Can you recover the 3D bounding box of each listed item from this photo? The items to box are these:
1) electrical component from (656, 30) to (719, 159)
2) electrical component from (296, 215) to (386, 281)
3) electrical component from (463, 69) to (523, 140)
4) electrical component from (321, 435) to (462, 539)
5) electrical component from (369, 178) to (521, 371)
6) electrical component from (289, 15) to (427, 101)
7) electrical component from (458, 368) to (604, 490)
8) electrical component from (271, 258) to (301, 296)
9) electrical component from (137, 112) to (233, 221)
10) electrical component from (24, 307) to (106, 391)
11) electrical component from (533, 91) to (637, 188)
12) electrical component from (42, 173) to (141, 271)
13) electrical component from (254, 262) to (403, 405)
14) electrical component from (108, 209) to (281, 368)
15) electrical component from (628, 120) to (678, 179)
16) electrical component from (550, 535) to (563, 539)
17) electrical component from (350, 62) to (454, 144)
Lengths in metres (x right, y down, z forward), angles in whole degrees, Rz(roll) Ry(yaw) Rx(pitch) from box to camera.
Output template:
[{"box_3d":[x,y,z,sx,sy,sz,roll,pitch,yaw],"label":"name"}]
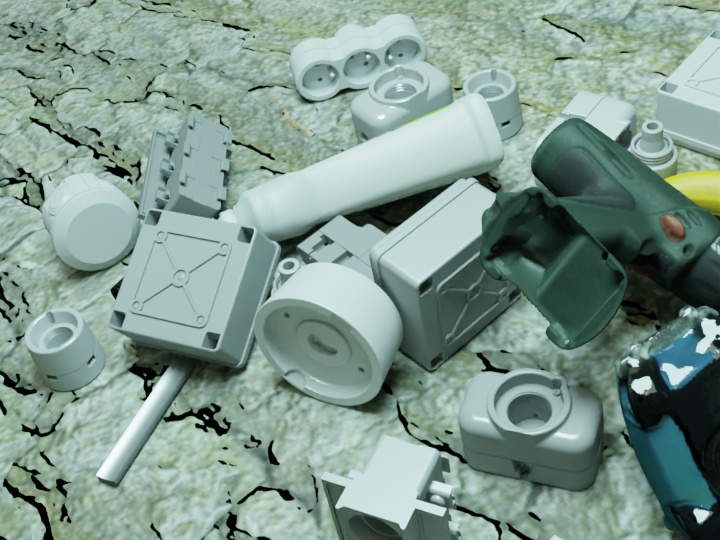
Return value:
[{"box_3d":[0.335,-0.152,0.952,0.109,0.056,0.109,27,58,33],"label":"electrical component"},{"box_3d":[0.000,0.000,0.890,0.056,0.050,0.089,-38,50,-21],"label":"electrical component"},{"box_3d":[0.124,-0.156,1.014,0.055,0.047,0.055,-7,45,7],"label":"electrical component"},{"box_3d":[0.028,0.164,0.674,0.079,0.121,0.063,12,48,24],"label":"electrical component"},{"box_3d":[0.068,0.004,0.830,0.109,0.108,0.056,-38,52,-22],"label":"electrical component"},{"box_3d":[-0.006,-0.228,1.112,0.138,0.052,0.073,-17,45,-2],"label":"electrical component"},{"box_3d":[0.119,0.108,0.750,0.095,0.059,0.053,9,49,21],"label":"electrical component"},{"box_3d":[-0.052,0.018,0.877,0.048,0.062,0.048,-6,45,6],"label":"electrical component"},{"box_3d":[-0.155,-0.084,0.991,0.079,0.063,0.121,23,40,-23],"label":"electrical component"},{"box_3d":[-0.245,0.064,0.890,0.055,0.047,0.055,-7,45,7],"label":"electrical component"},{"box_3d":[0.202,-0.108,0.943,0.059,0.053,0.095,23,56,31],"label":"electrical component"},{"box_3d":[-0.244,-0.044,0.974,0.080,0.080,0.051,-30,42,-16],"label":"electrical component"},{"box_3d":[-0.019,0.043,0.817,0.108,0.108,0.060,13,45,24],"label":"electrical component"},{"box_3d":[-0.134,0.014,0.879,0.109,0.056,0.108,11,75,23],"label":"electrical component"},{"box_3d":[0.249,-0.098,0.917,0.043,0.062,0.043,-7,46,7],"label":"electrical component"},{"box_3d":[0.123,0.204,0.666,0.066,0.048,0.055,26,50,32],"label":"electrical component"},{"box_3d":[0.041,-0.154,1.023,0.095,0.059,0.054,-33,48,-18],"label":"electrical component"}]
